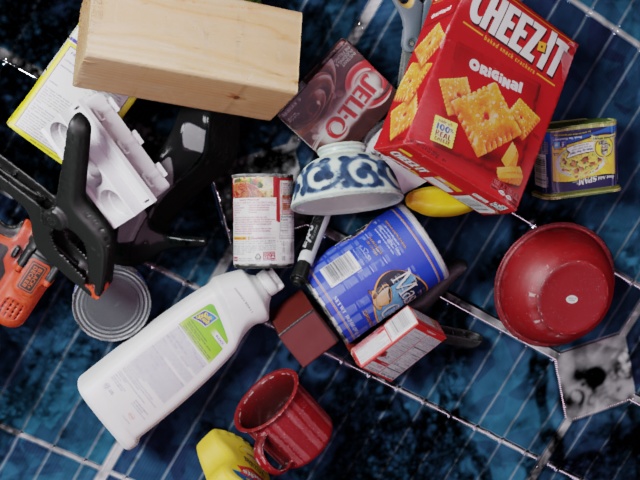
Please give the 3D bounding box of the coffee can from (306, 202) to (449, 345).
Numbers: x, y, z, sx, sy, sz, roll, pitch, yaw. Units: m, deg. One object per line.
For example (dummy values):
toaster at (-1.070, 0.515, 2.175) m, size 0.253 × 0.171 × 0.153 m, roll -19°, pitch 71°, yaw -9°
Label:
coffee can at (0.060, 0.037, 1.206) m, size 0.140 × 0.103 × 0.102 m, roll -33°, pitch 109°, yaw -3°

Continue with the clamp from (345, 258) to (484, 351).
clamp at (0.114, 0.104, 1.271) m, size 0.171 × 0.039 × 0.120 m, roll -24°, pitch 110°, yaw 2°

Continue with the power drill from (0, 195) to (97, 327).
power drill at (-0.347, -0.021, 1.120) m, size 0.187 × 0.057 × 0.184 m, roll 32°, pitch 95°, yaw -18°

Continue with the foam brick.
foam brick at (-0.020, 0.100, 1.218) m, size 0.051 × 0.078 × 0.053 m, roll -38°, pitch 108°, yaw 0°

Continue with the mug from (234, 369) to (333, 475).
mug at (-0.042, 0.218, 1.229) m, size 0.093 × 0.117 × 0.081 m, roll -23°, pitch 120°, yaw 34°

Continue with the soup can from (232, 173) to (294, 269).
soup can at (-0.062, -0.021, 1.169) m, size 0.068 × 0.068 × 0.102 m, roll -1°, pitch 91°, yaw -13°

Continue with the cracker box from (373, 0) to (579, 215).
cracker box at (0.173, -0.156, 1.154) m, size 0.164 × 0.072 × 0.213 m, roll 29°, pitch 77°, yaw -25°

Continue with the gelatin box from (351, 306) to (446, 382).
gelatin box at (0.090, 0.119, 1.221) m, size 0.089 × 0.030 × 0.073 m, roll -40°, pitch 144°, yaw 16°

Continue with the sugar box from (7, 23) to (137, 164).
sugar box at (-0.238, -0.165, 1.115) m, size 0.093 × 0.048 × 0.176 m, roll 36°, pitch 90°, yaw -19°

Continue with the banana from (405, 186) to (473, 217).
banana at (0.177, -0.070, 1.220) m, size 0.197 × 0.037 × 0.069 m, roll -35°, pitch 112°, yaw -24°

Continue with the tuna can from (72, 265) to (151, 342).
tuna can at (-0.231, 0.067, 1.183) m, size 0.086 × 0.034 × 0.086 m, roll -3°, pitch 105°, yaw -12°

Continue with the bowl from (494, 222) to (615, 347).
bowl at (0.295, 0.062, 1.293) m, size 0.162 × 0.055 × 0.162 m, roll -3°, pitch 105°, yaw -12°

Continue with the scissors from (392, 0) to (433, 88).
scissors at (0.118, -0.232, 1.195) m, size 0.096 × 0.016 × 0.202 m, roll -14°, pitch 113°, yaw -14°

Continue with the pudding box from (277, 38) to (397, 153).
pudding box at (0.020, -0.151, 1.177) m, size 0.090 × 0.039 × 0.113 m, roll 41°, pitch 99°, yaw -20°

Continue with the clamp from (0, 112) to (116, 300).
clamp at (-0.270, -0.032, 1.069) m, size 0.165 × 0.036 × 0.210 m, roll 3°, pitch 126°, yaw 26°

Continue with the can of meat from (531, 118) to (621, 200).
can of meat at (0.299, -0.097, 1.251) m, size 0.102 × 0.057 × 0.084 m, roll -8°, pitch 104°, yaw -12°

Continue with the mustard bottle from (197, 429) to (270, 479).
mustard bottle at (-0.085, 0.285, 1.190) m, size 0.058 × 0.192 × 0.096 m, roll -44°, pitch 109°, yaw 0°

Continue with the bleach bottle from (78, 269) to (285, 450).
bleach bottle at (-0.144, 0.121, 1.203) m, size 0.251 × 0.068 × 0.102 m, roll -36°, pitch 106°, yaw -4°

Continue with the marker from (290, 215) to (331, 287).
marker at (-0.008, 0.002, 1.185) m, size 0.020 × 0.020 × 0.121 m, roll 35°, pitch 53°, yaw -19°

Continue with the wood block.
wood block at (-0.131, -0.188, 1.053) m, size 0.205 × 0.091 × 0.090 m, roll 8°, pitch 74°, yaw -20°
